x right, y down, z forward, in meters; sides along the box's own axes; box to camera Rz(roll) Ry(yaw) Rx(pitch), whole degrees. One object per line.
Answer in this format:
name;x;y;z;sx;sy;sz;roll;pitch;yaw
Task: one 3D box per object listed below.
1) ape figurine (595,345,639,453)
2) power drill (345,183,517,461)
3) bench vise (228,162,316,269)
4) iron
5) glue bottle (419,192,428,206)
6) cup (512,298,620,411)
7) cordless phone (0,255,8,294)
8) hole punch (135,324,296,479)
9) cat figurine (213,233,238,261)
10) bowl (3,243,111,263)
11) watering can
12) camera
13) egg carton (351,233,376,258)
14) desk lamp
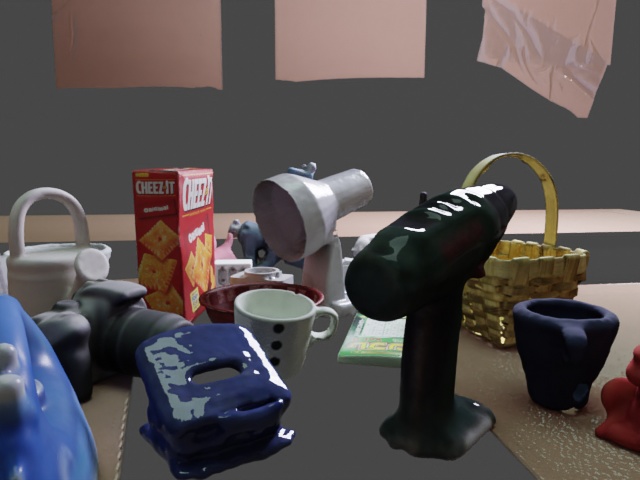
ape figurine;0.267;0.123;0.458;0.076;0.092;0.078;2;9;10
power drill;0.105;0.060;0.479;0.075;0.208;0.230;7;11;37
bench vise;-0.073;-0.043;1.134;0.208;0.220;0.121;-3;9;-19
iron;-0.207;0.107;0.376;0.119;0.141;0.257;-5;10;-33
glue bottle;0.175;0.003;0.988;0.078;0.173;0.037;-3;9;-24
cup;0.223;0.111;0.524;0.091;0.095;0.118;2;9;13
cordless phone;-0.444;0.022;0.797;0.094;0.185;0.148;2;9;9
hole punch;-0.082;0.121;0.457;0.109;0.091;0.100;-6;10;-35
cat figurine;-0.207;0.018;1.064;0.067;0.118;0.128;7;11;39
bowl;-0.441;0.052;0.972;0.167;0.075;0.167;0;8;0
watering can;-0.311;0.035;0.681;0.172;0.194;0.101;3;9;16
camera;-0.204;0.098;0.581;0.136;0.101;0.143;4;9;25
egg carton;0.144;0.023;1.209;0.107;0.069;0.151;8;11;41
desk lamp;0.008;0.003;0.845;0.204;0.213;0.117;-7;11;-39
